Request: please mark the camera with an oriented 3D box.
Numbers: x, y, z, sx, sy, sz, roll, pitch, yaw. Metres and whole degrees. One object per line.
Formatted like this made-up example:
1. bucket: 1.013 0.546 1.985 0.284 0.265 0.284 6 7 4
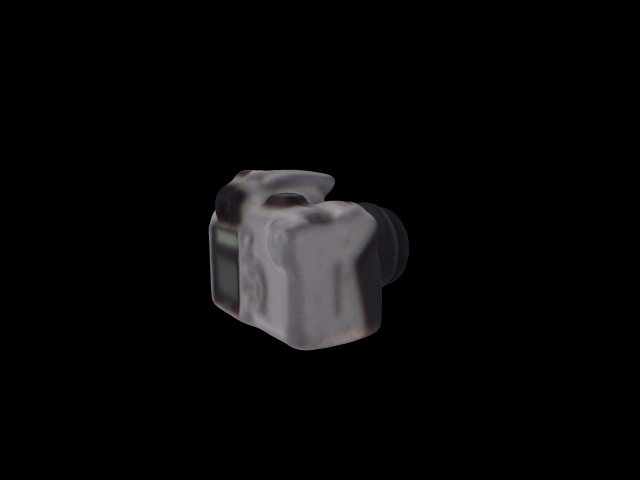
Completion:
1. camera: 0.004 0.001 0.400 0.137 0.101 0.142 -5 10 -32
